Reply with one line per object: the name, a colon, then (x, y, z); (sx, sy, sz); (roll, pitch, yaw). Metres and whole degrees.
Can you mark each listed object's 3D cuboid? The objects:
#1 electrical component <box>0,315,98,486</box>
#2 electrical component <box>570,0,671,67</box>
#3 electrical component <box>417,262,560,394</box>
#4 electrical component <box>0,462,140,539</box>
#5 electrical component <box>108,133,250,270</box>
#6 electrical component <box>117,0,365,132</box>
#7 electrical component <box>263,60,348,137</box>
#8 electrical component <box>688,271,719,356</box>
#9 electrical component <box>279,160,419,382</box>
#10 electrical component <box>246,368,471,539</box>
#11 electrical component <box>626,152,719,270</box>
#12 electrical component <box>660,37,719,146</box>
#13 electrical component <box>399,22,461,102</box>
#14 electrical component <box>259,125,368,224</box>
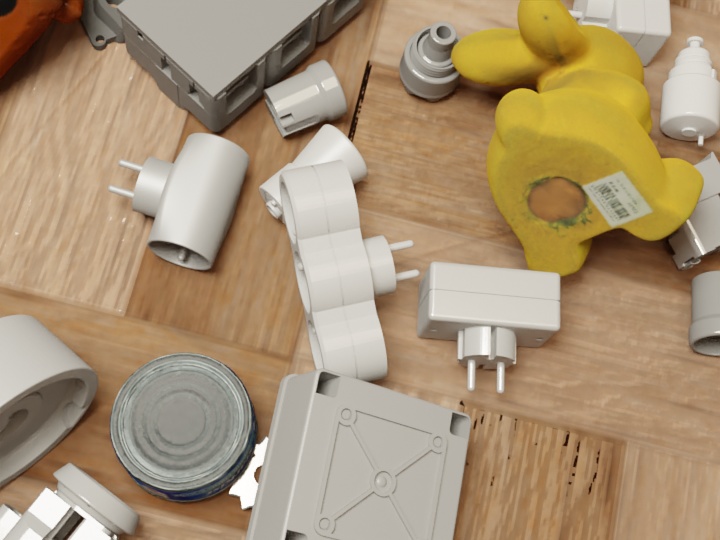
electrical component: (-0.210, 0.072, 0.605); (0.108, 0.108, 0.060); (-41, 75, -17)
electrical component: (0.176, -0.188, 0.769); (0.077, 0.047, 0.065); (4, 71, -6)
electrical component: (0.080, 0.040, 0.681); (0.083, 0.047, 0.075); (5, 71, -5)
electrical component: (-0.163, 0.148, 0.611); (0.078, 0.058, 0.057); (36, 74, 6)
electrical component: (-0.120, -0.049, 0.687); (0.079, 0.044, 0.077); (18, 71, -1)
electrical component: (-0.075, -0.176, 0.725); (0.089, 0.061, 0.150); (43, 72, 8)
electrical component: (-0.037, -0.114, 0.722); (0.046, 0.040, 0.040); (-25, 76, -8)
electrical component: (0.237, 0.029, 0.710); (0.040, 0.040, 0.046); (8, 65, -4)
electrical component: (0.000, 0.000, 0.665); (0.074, 0.052, 0.138); (-12, 95, -11)
electrical component: (0.000, 0.124, 0.622); (0.109, 0.056, 0.108); (20, 69, -23)
electrical component: (0.226, -0.038, 0.728); (0.081, 0.042, 0.063); (-22, 78, -13)
electrical component: (0.235, -0.128, 0.760); (0.040, 0.040, 0.078); (11, 71, -3)
electrical component: (0.051, -0.145, 0.731); (0.043, 0.062, 0.043); (2, 71, -6)
electrical component: (-0.033, -0.059, 0.704); (0.065, 0.044, 0.044); (-40, 81, -12)
